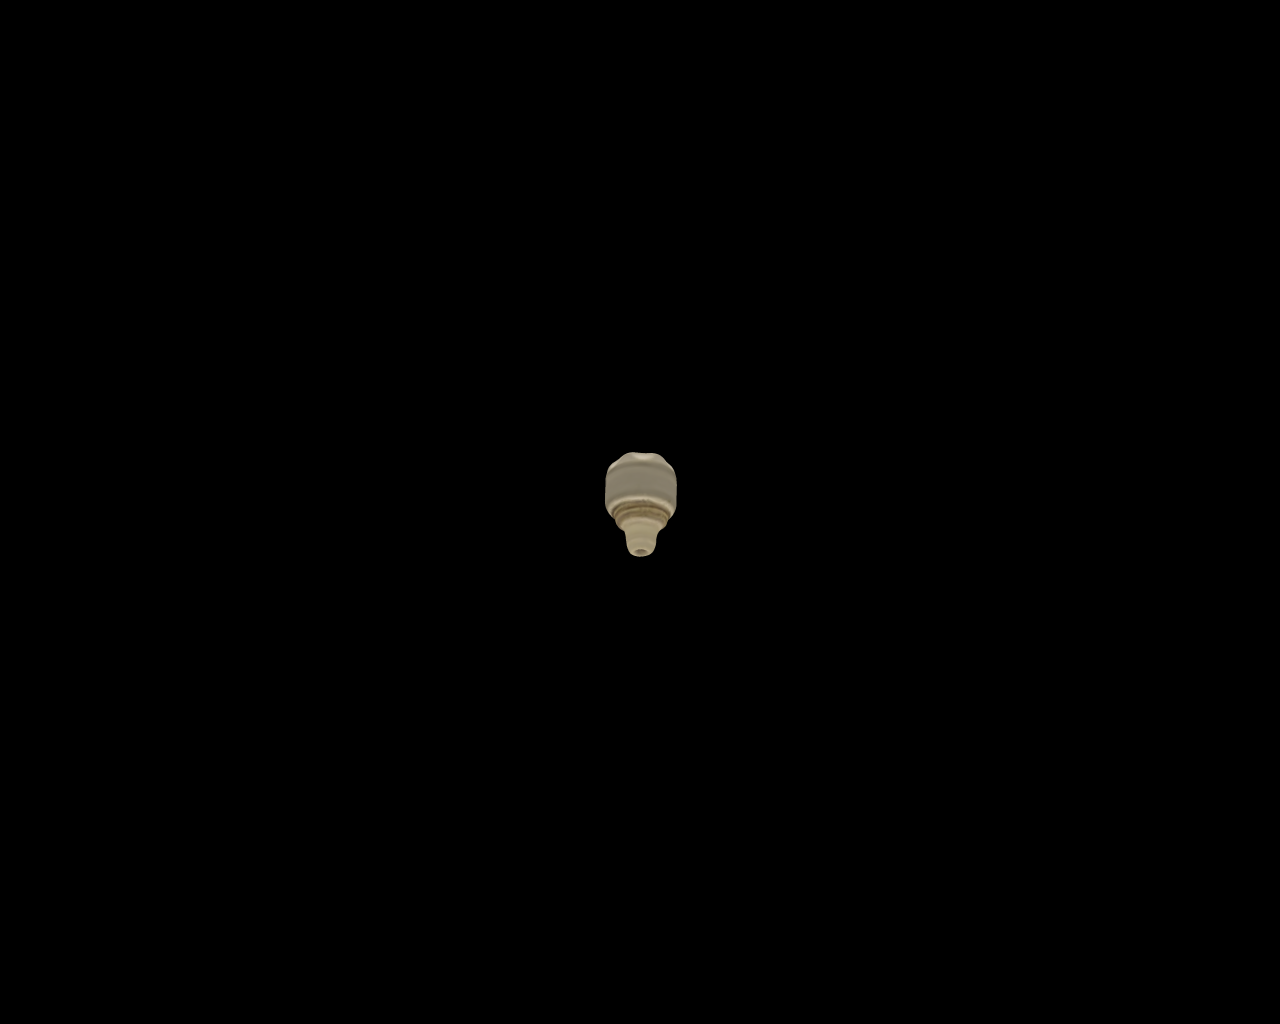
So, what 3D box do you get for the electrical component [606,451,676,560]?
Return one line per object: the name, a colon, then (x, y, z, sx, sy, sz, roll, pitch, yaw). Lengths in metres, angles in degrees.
electrical component: (0.001, -0.003, 0.650, 0.043, 0.062, 0.043, 0, -26, 0)
